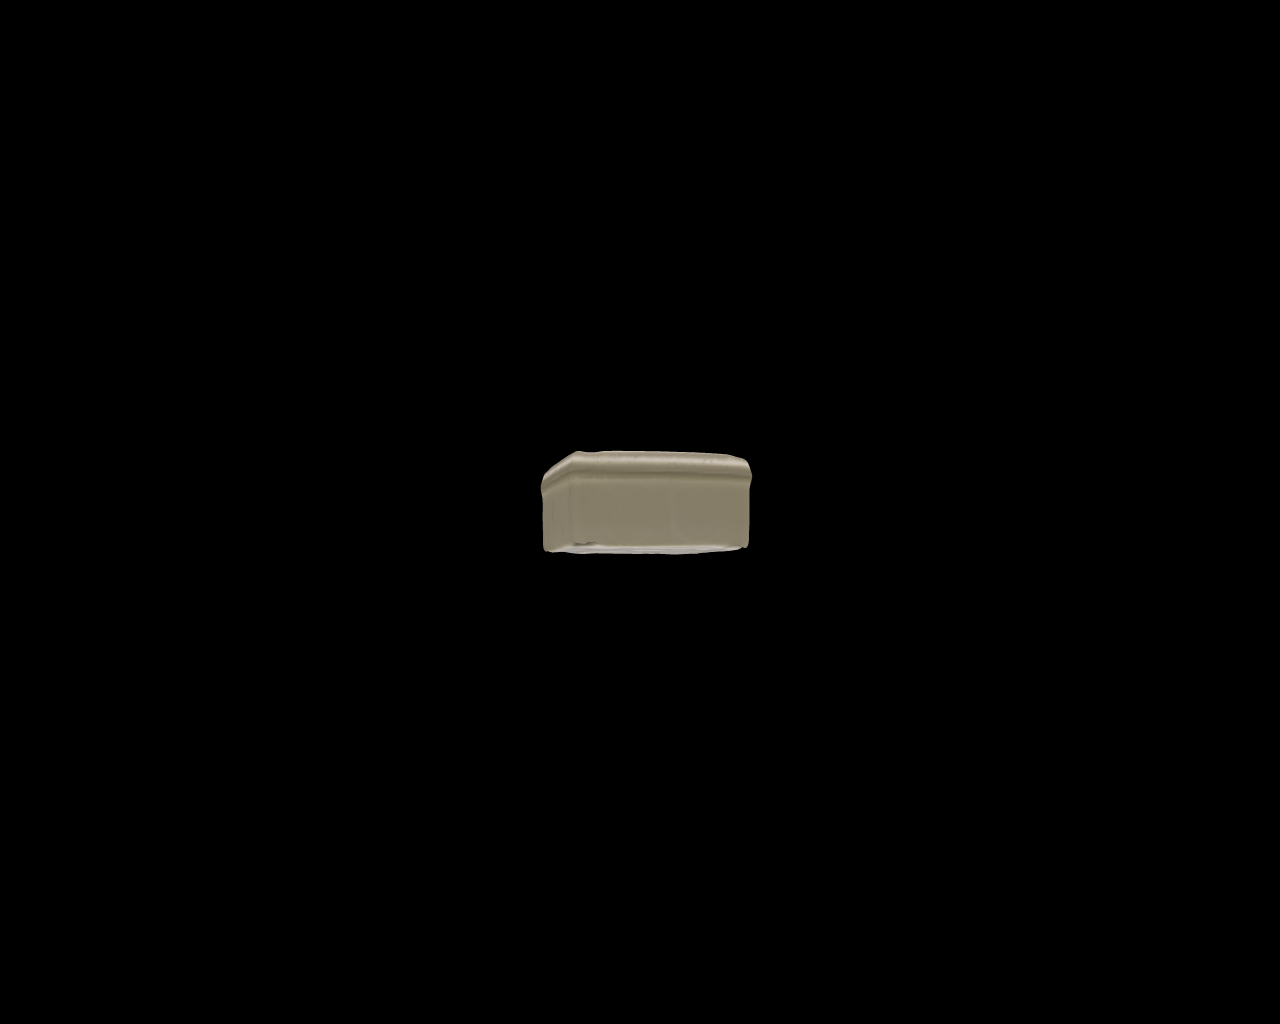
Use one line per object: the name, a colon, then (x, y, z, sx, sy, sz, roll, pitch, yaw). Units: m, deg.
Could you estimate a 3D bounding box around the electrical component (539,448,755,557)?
electrical component: (0.001, -0.003, 0.650, 0.109, 0.056, 0.108, 1, -5, -15)
